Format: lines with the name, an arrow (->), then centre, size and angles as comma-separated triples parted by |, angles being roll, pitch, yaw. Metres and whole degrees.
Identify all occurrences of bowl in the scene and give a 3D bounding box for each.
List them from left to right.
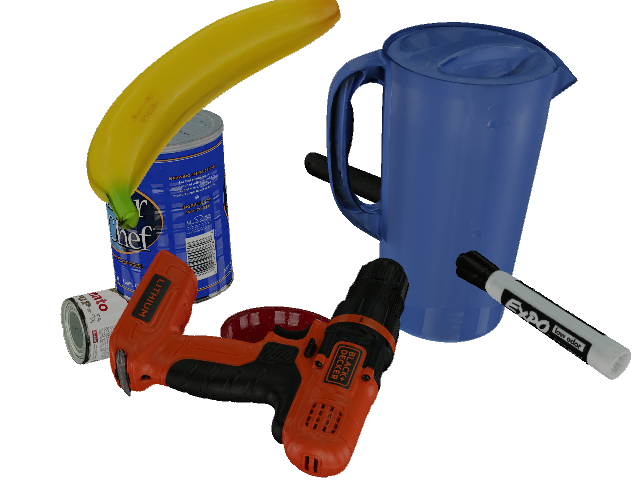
bowl -> -0.048, 0.143, 1.363 | 0.162, 0.055, 0.162 | 5, 22, -2

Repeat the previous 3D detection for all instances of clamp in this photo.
clamp -> 0.090, -0.046, 1.163 | 0.164, 0.210, 0.036 | -15, -37, -28

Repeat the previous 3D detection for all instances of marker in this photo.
marker -> 0.121, 0.038, 0.602 | 0.020, 0.020, 0.121 | 0, 27, -43

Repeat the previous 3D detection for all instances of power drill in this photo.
power drill -> -0.041, 0.065, 0.760 | 0.188, 0.057, 0.184 | 13, 46, 13

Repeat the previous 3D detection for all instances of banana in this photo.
banana -> -0.068, -0.080, 0.590 | 0.070, 0.197, 0.037 | 28, -31, 20

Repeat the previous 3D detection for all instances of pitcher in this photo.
pitcher -> 0.097, -0.043, 0.854 | 0.149, 0.243, 0.144 | 25, 36, 32

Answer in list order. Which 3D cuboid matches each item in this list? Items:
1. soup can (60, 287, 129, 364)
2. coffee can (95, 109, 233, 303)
soup can -> -0.198, 0.080, 1.059 | 0.102, 0.068, 0.069 | -12, 6, -32
coffee can -> -0.127, -0.029, 0.888 | 0.103, 0.140, 0.103 | -2, 24, 1
